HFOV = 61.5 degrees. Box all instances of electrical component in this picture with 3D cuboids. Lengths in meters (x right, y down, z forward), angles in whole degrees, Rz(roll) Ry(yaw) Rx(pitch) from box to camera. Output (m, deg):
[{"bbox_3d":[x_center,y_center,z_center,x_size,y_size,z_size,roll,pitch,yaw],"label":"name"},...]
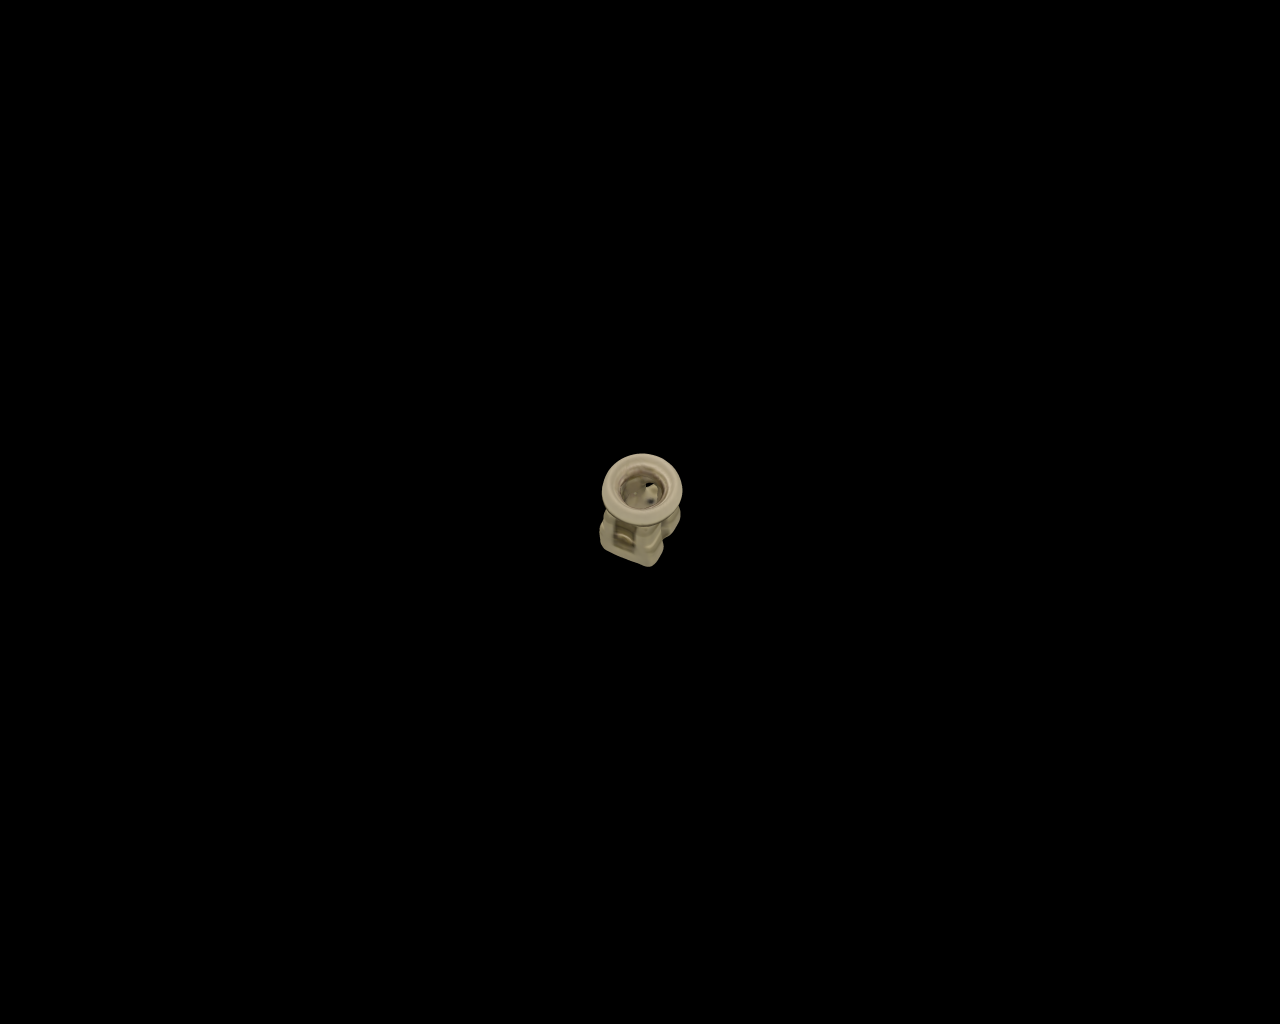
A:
[{"bbox_3d":[0.001,-0.003,0.650,0.048,0.066,0.055,21,-32,14],"label":"electrical component"}]
